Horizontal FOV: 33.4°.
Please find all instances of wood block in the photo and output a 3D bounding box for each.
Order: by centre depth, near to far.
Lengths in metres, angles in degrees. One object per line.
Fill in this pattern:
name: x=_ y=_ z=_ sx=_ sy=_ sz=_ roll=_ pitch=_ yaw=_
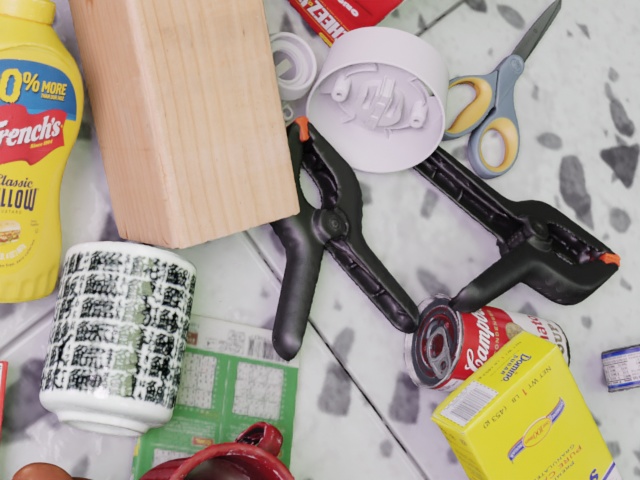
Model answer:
wood block: x=-0.088 y=-0.107 z=0.654 sx=0.090 sy=0.091 sz=0.206 roll=-18 pitch=105 yaw=-32

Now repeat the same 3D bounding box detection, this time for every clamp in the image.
clamp: x=-0.005 y=0.001 z=0.738 sx=0.120 sy=0.039 sz=0.171 roll=-18 pitch=81 yaw=-43
clamp: x=0.148 y=-0.007 z=0.816 sx=0.209 sy=0.036 sz=0.164 roll=9 pitch=48 yaw=-38

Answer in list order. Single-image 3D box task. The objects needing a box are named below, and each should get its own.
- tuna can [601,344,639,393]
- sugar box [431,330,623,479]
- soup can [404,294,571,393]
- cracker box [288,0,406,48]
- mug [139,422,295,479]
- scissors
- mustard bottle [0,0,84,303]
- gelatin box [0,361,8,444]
tuna can: x=0.268 y=0.097 z=0.844 sx=0.086 sy=0.086 sz=0.034 roll=-5 pitch=78 yaw=-31
sugar box: x=0.155 y=0.160 z=0.745 sx=0.093 sy=0.048 sz=0.176 roll=-39 pitch=115 yaw=-15
soup can: x=0.121 y=0.082 z=0.775 sx=0.102 sy=0.069 sz=0.068 roll=14 pitch=71 yaw=-27
cracker box: x=0.084 y=-0.240 z=0.748 sx=0.072 sy=0.214 sz=0.164 roll=46 pitch=60 yaw=-10
mug: x=-0.061 y=0.157 z=0.624 sx=0.093 sy=0.082 sz=0.117 roll=37 pitch=62 yaw=-17
scissors: x=0.163 y=-0.122 z=0.881 sx=0.201 sy=0.016 sz=0.096 roll=-35 pitch=97 yaw=-32
mustard bottle: x=-0.181 y=-0.062 z=0.599 sx=0.096 sy=0.058 sz=0.192 roll=3 pitch=101 yaw=-46
gelatin box: x=-0.223 y=0.101 z=0.595 sx=0.089 sy=0.030 sz=0.073 roll=9 pitch=71 yaw=-27
